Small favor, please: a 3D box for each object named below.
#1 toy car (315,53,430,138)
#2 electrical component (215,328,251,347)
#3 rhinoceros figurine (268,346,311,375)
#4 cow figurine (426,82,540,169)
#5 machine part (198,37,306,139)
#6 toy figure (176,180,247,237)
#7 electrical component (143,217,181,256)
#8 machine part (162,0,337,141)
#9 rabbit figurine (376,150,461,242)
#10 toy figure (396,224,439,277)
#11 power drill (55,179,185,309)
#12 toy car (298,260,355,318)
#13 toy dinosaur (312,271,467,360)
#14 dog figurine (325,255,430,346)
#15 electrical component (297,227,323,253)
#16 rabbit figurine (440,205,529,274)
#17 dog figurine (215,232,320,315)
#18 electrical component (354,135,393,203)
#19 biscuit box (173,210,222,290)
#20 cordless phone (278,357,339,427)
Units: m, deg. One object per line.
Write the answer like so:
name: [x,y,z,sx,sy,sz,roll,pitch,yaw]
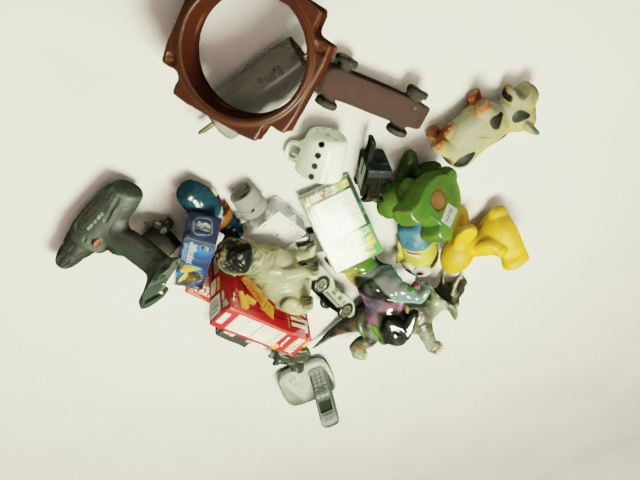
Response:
toy car: [0.087,-0.237,0.888,0.202,0.053,0.089,15,117,-22]
electrical component: [-0.171,0.177,1.205,0.115,0.058,0.134,-32,141,13]
rhinoceros figurine: [-0.081,0.266,1.313,0.112,0.073,0.190,-25,134,8]
cow figurine: [0.301,-0.203,0.955,0.195,0.086,0.127,-40,124,20]
machine part: [-0.092,-0.232,0.829,0.243,0.079,0.079,-30,133,16]
toy figure: [-0.197,-0.053,0.990,0.064,0.058,0.154,-26,139,19]
electrical component: [-0.311,0.002,1.009,0.102,0.045,0.078,-30,100,20]
machine part: [-0.095,-0.254,0.734,0.201,0.087,0.201,30,111,-5]
rabbit figurine: [0.167,-0.086,1.000,0.121,0.170,0.159,19,84,-31]
toy figure: [0.209,0.001,1.128,0.089,0.082,0.179,-33,131,-20]
power drill: [-0.353,0.024,0.954,0.232,0.207,0.086,-50,167,22]
toy car: [0.013,0.109,1.184,0.056,0.074,0.201,-54,134,-14]
toy dinosaur: [0.167,0.180,1.271,0.405,0.131,0.191,-11,122,2]
dog figurine: [0.105,0.107,1.141,0.219,0.108,0.191,22,94,-3]
electrical component: [-0.002,-0.003,1.111,0.094,0.021,0.063,-9,134,-5]
rabbit figurine: [0.332,0.010,1.141,0.173,0.122,0.162,-28,129,14]
dog figurine: [-0.108,0.073,1.031,0.191,0.121,0.172,4,111,-9]
electrical component: [0.099,-0.134,0.977,0.048,0.075,0.119,0,130,-14]
biscuit box: [-0.231,0.024,1.003,0.059,0.063,0.202,14,148,-12]
cordless phone: [-0.023,0.407,1.386,0.147,0.184,0.088,-24,138,8]
